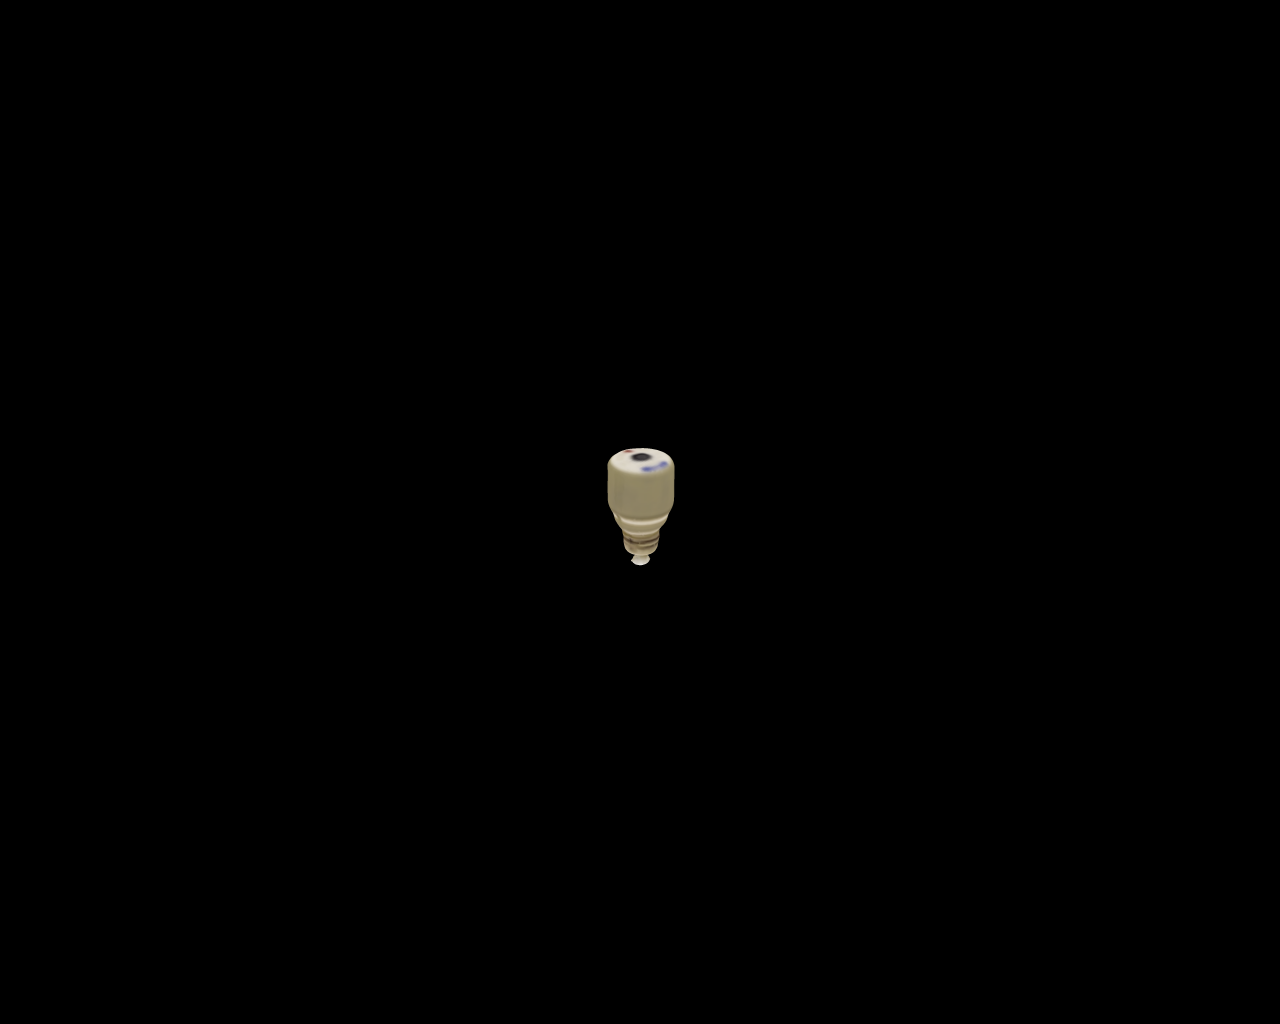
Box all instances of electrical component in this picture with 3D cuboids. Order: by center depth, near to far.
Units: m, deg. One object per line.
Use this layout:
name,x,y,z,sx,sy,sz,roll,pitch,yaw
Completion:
electrical component,0.001,-0.003,0.650,0.040,0.078,0.040,0,27,0
